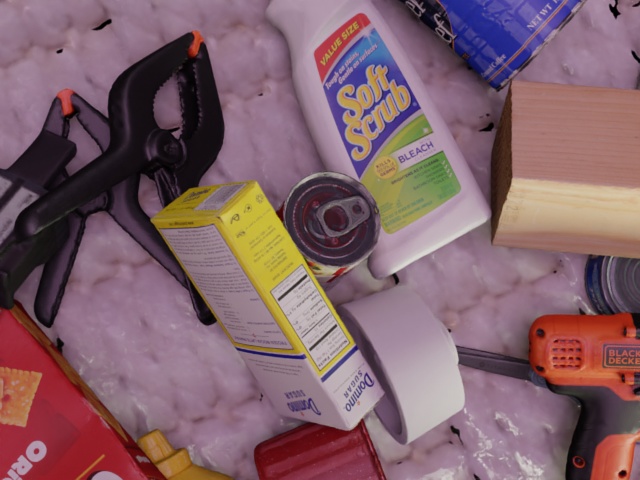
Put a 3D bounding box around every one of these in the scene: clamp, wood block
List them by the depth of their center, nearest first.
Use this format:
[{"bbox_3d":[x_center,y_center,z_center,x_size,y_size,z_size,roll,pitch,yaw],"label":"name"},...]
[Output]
[{"bbox_3d":[-0.124,-0.059,0.751,0.164,0.036,0.210,21,66,-38],"label":"clamp"},{"bbox_3d":[0.231,-0.046,0.763,0.206,0.090,0.091,5,58,1],"label":"wood block"},{"bbox_3d":[-0.173,-0.021,0.779,0.120,0.039,0.171,-23,91,-11],"label":"clamp"}]

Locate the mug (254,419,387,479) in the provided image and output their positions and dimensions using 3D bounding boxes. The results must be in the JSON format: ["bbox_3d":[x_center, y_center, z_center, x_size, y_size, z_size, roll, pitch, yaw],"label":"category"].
[{"bbox_3d":[0.007,0.179,0.764,0.081,0.093,0.117,-21,125,-1],"label":"mug"}]

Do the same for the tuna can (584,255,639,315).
[{"bbox_3d":[0.248,0.029,0.811,0.086,0.034,0.086,0,87,-5],"label":"tuna can"}]

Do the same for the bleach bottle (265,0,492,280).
[{"bbox_3d":[0.025,-0.103,0.789,0.102,0.068,0.251,-29,87,-5],"label":"bleach bottle"}]

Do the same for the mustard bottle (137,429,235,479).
[{"bbox_3d":[-0.082,0.225,0.761,0.096,0.058,0.191,-26,89,-6],"label":"mustard bottle"}]

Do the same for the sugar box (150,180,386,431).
[{"bbox_3d":[-0.034,0.045,0.721,0.048,0.094,0.176,-43,112,-27],"label":"sugar box"}]

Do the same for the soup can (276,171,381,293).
[{"bbox_3d":[-0.005,0.001,0.751,0.068,0.102,0.068,5,71,-15],"label":"soup can"}]

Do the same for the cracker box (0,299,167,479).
[{"bbox_3d":[-0.215,0.161,0.719,0.164,0.072,0.214,-42,71,-6],"label":"cracker box"}]

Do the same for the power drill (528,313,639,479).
[{"bbox_3d":[0.241,0.142,0.765,0.184,0.057,0.188,1,98,9],"label":"power drill"}]

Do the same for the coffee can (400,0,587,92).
[{"bbox_3d":[0.114,-0.193,0.779,0.140,0.103,0.103,43,84,-1],"label":"coffee can"}]

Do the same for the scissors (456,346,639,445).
[{"bbox_3d":[0.183,0.088,0.799,0.201,0.016,0.096,27,108,-2],"label":"scissors"}]
